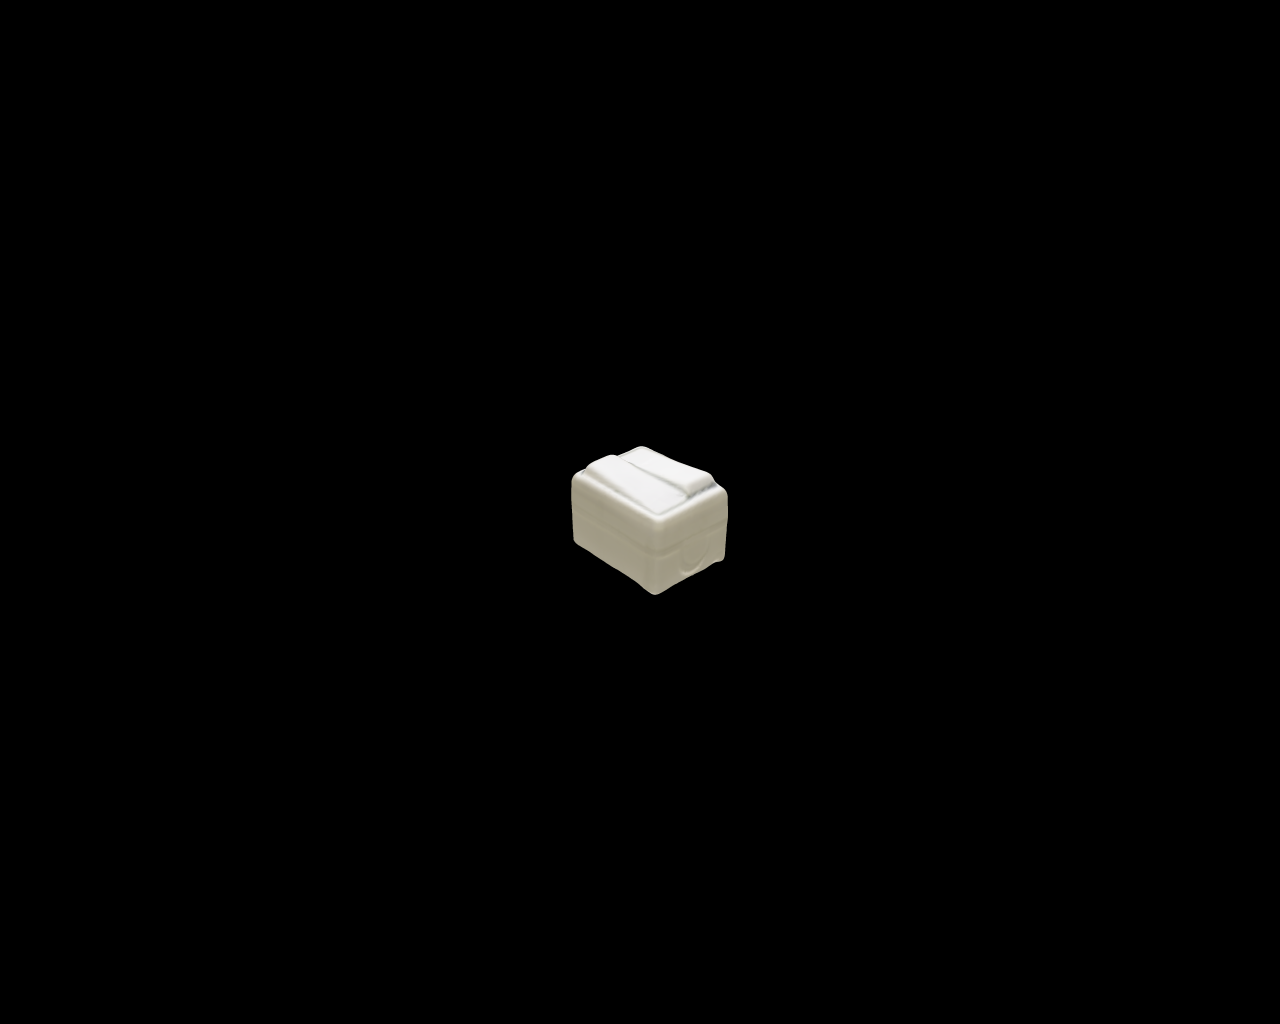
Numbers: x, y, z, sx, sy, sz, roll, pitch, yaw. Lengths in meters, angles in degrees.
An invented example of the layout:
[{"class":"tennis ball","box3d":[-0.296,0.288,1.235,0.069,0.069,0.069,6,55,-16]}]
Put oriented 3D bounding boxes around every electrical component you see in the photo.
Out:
[{"class":"electrical component","box3d":[0.001,-0.003,0.650,0.062,0.061,0.096,-24,39,-34]}]
